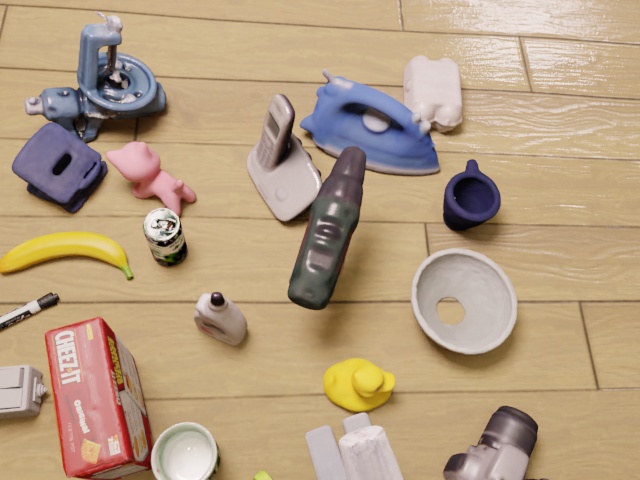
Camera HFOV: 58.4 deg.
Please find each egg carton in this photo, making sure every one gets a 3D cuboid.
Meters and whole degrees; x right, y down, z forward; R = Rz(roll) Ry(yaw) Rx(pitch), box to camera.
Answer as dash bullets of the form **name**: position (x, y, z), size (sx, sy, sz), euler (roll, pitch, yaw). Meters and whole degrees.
- **egg carton**: position (0.206, -0.271, 1.054), size (0.107, 0.069, 0.150), euler (3, 67, -6)

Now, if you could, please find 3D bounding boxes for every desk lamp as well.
- **desk lamp**: position (0.060, 0.316, 0.704), size (0.118, 0.213, 0.203), euler (-16, 70, -13)

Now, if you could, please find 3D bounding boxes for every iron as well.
- **iron**: position (0.102, -0.201, 0.971), size (0.258, 0.141, 0.119), euler (22, 66, 2)

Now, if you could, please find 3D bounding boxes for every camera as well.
- **camera**: position (0.268, 0.312, 0.795), size (0.143, 0.101, 0.137), euler (33, 67, 7)

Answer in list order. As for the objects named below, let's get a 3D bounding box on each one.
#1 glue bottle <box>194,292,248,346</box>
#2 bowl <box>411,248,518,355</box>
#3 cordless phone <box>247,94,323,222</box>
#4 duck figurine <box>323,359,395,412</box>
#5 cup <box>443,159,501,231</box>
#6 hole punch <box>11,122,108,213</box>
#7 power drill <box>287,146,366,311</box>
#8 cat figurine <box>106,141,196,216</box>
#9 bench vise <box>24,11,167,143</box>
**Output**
- **glue bottle**: position (-0.140, 0.101, 0.792), size (0.078, 0.173, 0.037), euler (22, 66, 3)
- **bowl**: position (0.215, 0.102, 0.892), size (0.167, 0.075, 0.167), euler (3, 67, -6)
- **cordless phone**: position (-0.051, -0.127, 0.896), size (0.094, 0.185, 0.147), euler (-29, 73, -18)
- **duck figurine**: position (0.059, 0.203, 0.822), size (0.104, 0.086, 0.077), euler (6, 66, -5)
- **cup**: position (0.242, -0.067, 0.958), size (0.091, 0.095, 0.118), euler (7, 66, -4)
- **hole punch**: position (-0.403, -0.115, 0.896), size (0.101, 0.091, 0.109), euler (25, 66, 4)
- **power drill**: position (0.008, 0.003, 0.835), size (0.075, 0.208, 0.230), euler (17, 66, 0)
- **cat figurine**: position (-0.263, -0.105, 0.895), size (0.127, 0.118, 0.067), euler (30, 67, 6)
- **bench vise**: position (-0.348, -0.240, 0.886), size (0.208, 0.220, 0.121), euler (-39, 76, -20)
